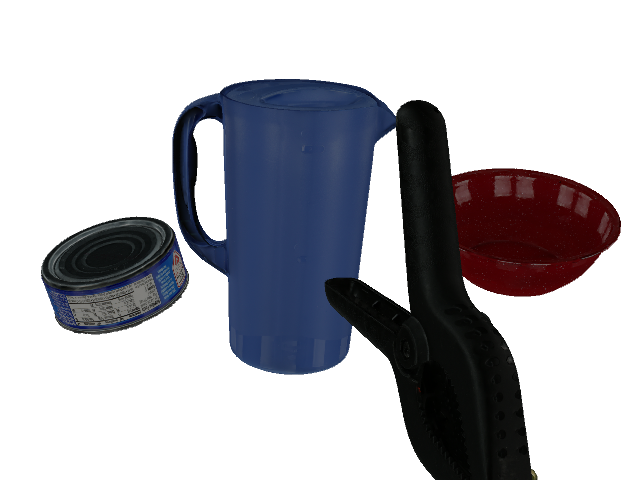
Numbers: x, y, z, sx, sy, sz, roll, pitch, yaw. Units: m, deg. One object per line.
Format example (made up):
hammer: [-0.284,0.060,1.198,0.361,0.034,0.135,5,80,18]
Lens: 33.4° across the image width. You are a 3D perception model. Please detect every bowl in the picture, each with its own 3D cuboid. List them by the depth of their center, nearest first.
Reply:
bowl: [0.161,-0.001,0.879,0.162,0.055,0.162,1,30,-1]

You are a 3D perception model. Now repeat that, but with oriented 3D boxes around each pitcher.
pitcher: [-0.033,-0.014,0.917,0.149,0.243,0.144,20,25,40]

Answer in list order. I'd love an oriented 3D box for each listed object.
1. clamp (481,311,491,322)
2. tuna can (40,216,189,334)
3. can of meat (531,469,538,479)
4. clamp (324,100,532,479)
clamp: [0.135,0.121,1.081,0.120,0.039,0.171,-8,34,-9]
tuna can: [-0.126,0.019,0.655,0.086,0.034,0.086,-10,28,5]
can of meat: [0.133,0.241,0.889,0.101,0.084,0.058,-21,28,-36]
clamp: [0.059,0.044,0.545,0.036,0.165,0.210,-5,46,-21]
